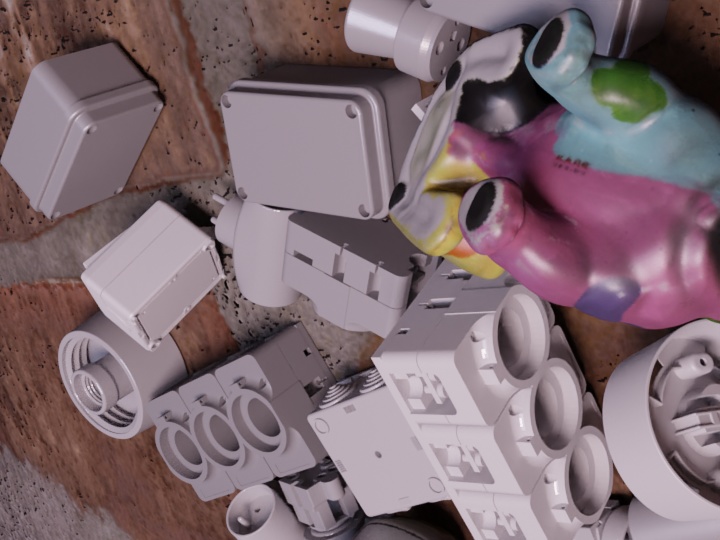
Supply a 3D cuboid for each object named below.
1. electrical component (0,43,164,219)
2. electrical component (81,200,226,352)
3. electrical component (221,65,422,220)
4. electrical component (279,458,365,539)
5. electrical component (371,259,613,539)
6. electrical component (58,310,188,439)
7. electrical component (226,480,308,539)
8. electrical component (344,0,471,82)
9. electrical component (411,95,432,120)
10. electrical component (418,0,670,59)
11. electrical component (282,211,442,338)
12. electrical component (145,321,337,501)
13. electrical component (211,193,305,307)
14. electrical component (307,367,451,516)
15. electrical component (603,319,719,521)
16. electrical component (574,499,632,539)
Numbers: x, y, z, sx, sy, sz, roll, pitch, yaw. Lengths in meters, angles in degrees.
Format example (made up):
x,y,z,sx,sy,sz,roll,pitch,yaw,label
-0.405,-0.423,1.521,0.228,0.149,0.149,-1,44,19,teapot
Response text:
x,y,z,sx,sy,sz,roll,pitch,yaw,label
-0.198,-0.097,0.765,0.057,0.078,0.113,49,134,11,electrical component
-0.144,-0.003,0.767,0.061,0.096,0.061,36,161,19,electrical component
-0.022,-0.078,0.645,0.113,0.057,0.078,11,120,35,electrical component
-0.025,0.173,0.793,0.066,0.048,0.055,-2,113,59,electrical component
0.083,0.076,0.598,0.062,0.089,0.150,-5,124,41,electrical component
-0.200,0.087,0.880,0.108,0.060,0.108,19,124,31,electrical component
-0.069,0.190,0.832,0.077,0.043,0.079,51,-176,-40,electrical component
0.026,-0.131,0.584,0.055,0.045,0.045,28,128,24,electrical component
0.061,-0.060,0.597,0.081,0.042,0.064,50,135,6,electrical component
0.089,-0.150,0.513,0.113,0.057,0.078,25,127,27,electrical component
0.000,0.000,0.674,0.089,0.050,0.055,28,128,25,electrical component
-0.085,0.110,0.798,0.150,0.062,0.089,-27,95,45,electrical component
-0.070,-0.026,0.723,0.079,0.043,0.077,29,129,25,electrical component
0.024,0.111,0.717,0.100,0.048,0.099,-26,98,41,electrical component
0.175,0.077,0.543,0.099,0.099,0.064,56,141,0,electrical component
0.148,0.165,0.648,0.055,0.048,0.066,-10,106,50,electrical component
